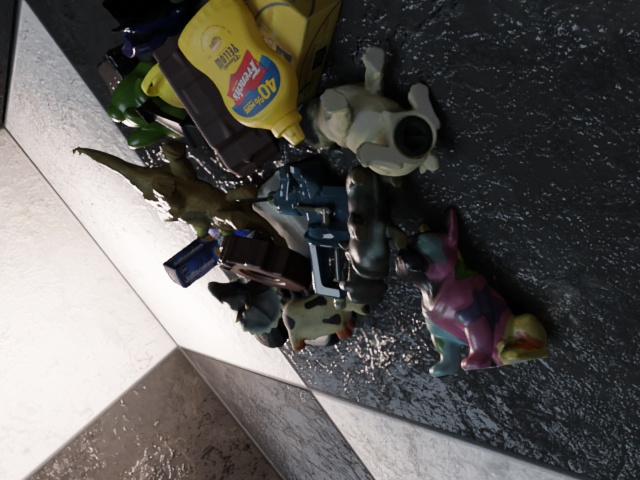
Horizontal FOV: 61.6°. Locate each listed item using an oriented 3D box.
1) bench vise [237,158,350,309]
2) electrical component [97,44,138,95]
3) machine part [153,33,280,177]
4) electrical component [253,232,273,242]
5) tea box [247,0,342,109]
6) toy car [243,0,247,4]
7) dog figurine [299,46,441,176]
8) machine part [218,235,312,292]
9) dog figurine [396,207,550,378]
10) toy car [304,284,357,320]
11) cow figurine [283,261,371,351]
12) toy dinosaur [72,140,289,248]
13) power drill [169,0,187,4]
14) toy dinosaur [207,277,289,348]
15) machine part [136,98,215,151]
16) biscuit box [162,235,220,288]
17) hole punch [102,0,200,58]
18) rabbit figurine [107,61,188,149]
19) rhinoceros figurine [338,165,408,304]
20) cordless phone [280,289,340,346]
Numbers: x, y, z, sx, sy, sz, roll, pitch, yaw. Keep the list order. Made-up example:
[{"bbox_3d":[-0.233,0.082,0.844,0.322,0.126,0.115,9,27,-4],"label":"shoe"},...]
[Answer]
[{"bbox_3d":[0.004,-0.006,0.861,0.224,0.129,0.240,3,109,27],"label":"bench vise"},{"bbox_3d":[-0.404,-0.331,1.135,0.134,0.058,0.115,58,153,-16],"label":"electrical component"},{"bbox_3d":[-0.143,-0.200,0.795,0.201,0.087,0.201,57,180,-1],"label":"machine part"},{"bbox_3d":[-0.102,-0.006,1.094,0.063,0.094,0.021,25,158,-17],"label":"electrical component"},{"bbox_3d":[-0.044,-0.257,0.695,0.098,0.068,0.169,43,151,12],"label":"tea box"},{"bbox_3d":[-0.087,-0.357,0.621,0.056,0.073,0.201,44,152,8],"label":"toy car"},{"bbox_3d":[0.056,-0.136,0.697,0.172,0.121,0.190,55,166,-4],"label":"dog figurine"},{"bbox_3d":[-0.097,0.046,0.975,0.179,0.056,0.179,15,166,4],"label":"machine part"},{"bbox_3d":[0.201,0.068,0.733,0.108,0.191,0.219,138,124,-66],"label":"dog figurine"},{"bbox_3d":[-0.006,0.090,1.075,0.202,0.089,0.053,45,-164,2],"label":"toy car"},{"bbox_3d":[0.019,0.121,1.007,0.195,0.085,0.127,-19,101,19],"label":"cow figurine"},{"bbox_3d":[-0.262,-0.086,0.997,0.471,0.105,0.198,30,156,-1],"label":"toy dinosaur"},{"bbox_3d":[-0.207,-0.433,0.695,0.208,0.086,0.231,10,136,45],"label":"power drill"},{"bbox_3d":[-0.129,0.187,1.274,0.404,0.131,0.192,67,177,-50],"label":"toy dinosaur"},{"bbox_3d":[-0.240,-0.194,0.907,0.139,0.039,0.084,27,172,12],"label":"machine part"},{"bbox_3d":[-0.251,0.024,1.207,0.063,0.203,0.059,18,139,43],"label":"biscuit box"},{"bbox_3d":[-0.266,-0.337,0.854,0.116,0.142,0.092,46,154,37],"label":"hole punch"},{"bbox_3d":[-0.309,-0.248,1.021,0.170,0.159,0.121,25,136,19],"label":"rabbit figurine"},{"bbox_3d":[0.061,-0.009,0.719,0.112,0.073,0.190,170,100,-71],"label":"rhinoceros figurine"},{"bbox_3d":[-0.024,0.132,1.155,0.147,0.089,0.184,-9,114,59],"label":"cordless phone"}]
